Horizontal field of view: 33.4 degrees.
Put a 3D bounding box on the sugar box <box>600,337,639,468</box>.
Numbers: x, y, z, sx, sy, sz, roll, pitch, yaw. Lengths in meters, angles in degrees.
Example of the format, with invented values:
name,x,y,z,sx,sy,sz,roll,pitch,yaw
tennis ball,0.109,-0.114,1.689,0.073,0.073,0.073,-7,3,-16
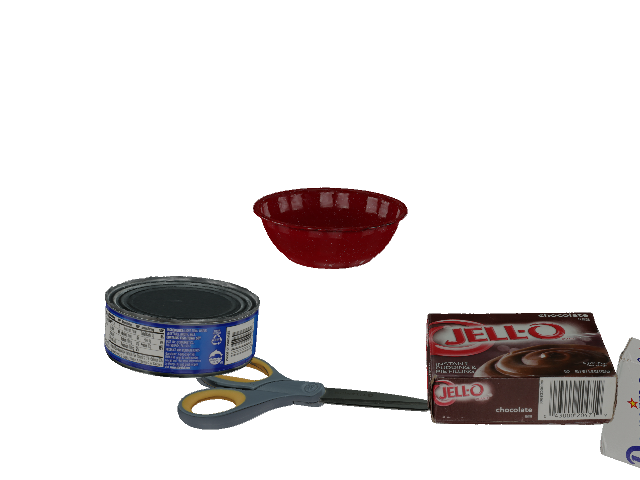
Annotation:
name,x,y,z,sx,sy,sz,roll,pitch,yaw
sugar box,0.306,0.146,0.803,0.176,0.093,0.048,15,27,22

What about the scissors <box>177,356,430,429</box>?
name,x,y,z,sx,sy,sz,roll,pitch,yaw
scissors,-0.023,0.125,0.806,0.202,0.016,0.096,11,33,32

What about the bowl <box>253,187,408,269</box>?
name,x,y,z,sx,sy,sz,roll,pitch,yaw
bowl,0.010,-0.010,1.117,0.162,0.055,0.162,1,17,0

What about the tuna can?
name,x,y,z,sx,sy,sz,roll,pitch,yaw
tuna can,-0.077,0.047,0.596,0.086,0.034,0.086,4,13,-1

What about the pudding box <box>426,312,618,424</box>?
name,x,y,z,sx,sy,sz,roll,pitch,yaw
pudding box,0.124,0.080,0.680,0.113,0.039,0.090,1,22,4
